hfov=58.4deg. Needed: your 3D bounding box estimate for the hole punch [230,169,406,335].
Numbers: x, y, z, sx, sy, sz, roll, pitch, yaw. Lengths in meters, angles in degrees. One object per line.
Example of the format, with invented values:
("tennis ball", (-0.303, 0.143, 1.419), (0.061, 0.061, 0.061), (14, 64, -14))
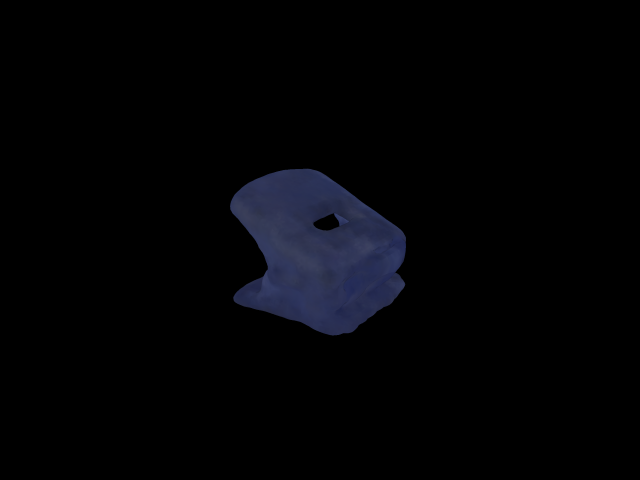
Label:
("hole punch", (0.004, 0.001, 0.400), (0.100, 0.091, 0.109), (12, 23, 31))
